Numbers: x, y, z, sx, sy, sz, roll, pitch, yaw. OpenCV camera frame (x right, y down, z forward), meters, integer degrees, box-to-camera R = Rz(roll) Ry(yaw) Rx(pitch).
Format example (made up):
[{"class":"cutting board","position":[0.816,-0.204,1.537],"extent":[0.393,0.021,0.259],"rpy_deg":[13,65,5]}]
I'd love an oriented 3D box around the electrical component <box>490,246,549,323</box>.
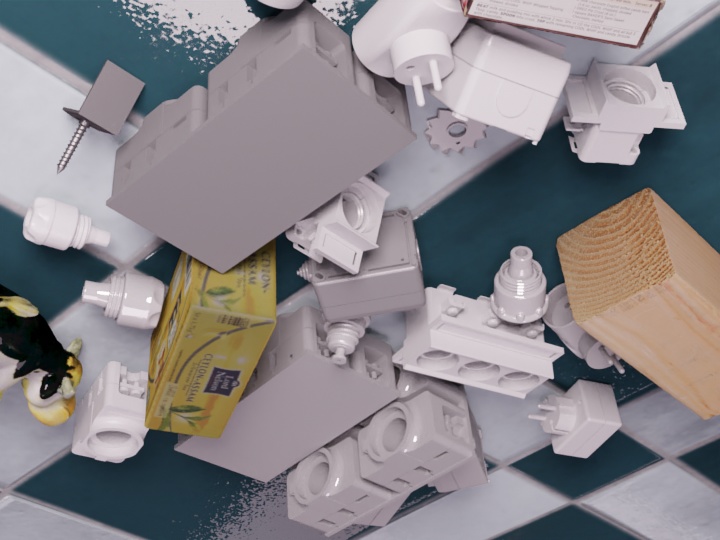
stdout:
[{"class":"electrical component","position":[0.131,0.009,0.879],"extent":[0.048,0.048,0.062],"rpy_deg":[-5,131,0]}]

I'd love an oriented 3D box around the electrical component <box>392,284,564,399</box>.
[{"class":"electrical component","position":[0.099,0.061,0.917],"extent":[0.121,0.063,0.078],"rpy_deg":[16,143,-24]}]

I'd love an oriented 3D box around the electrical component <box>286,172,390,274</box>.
[{"class":"electrical component","position":[-0.018,-0.040,0.784],"extent":[0.064,0.081,0.042],"rpy_deg":[-12,145,44]}]

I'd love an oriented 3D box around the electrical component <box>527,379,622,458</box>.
[{"class":"electrical component","position":[0.200,0.142,1.042],"extent":[0.077,0.047,0.065],"rpy_deg":[12,137,-20]}]

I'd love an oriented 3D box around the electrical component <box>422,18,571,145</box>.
[{"class":"electrical component","position":[0.081,-0.128,0.681],"extent":[0.062,0.096,0.061],"rpy_deg":[15,108,-23]}]

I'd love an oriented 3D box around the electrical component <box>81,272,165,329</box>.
[{"class":"electrical component","position":[-0.190,0.023,0.858],"extent":[0.062,0.043,0.043],"rpy_deg":[11,137,-17]}]

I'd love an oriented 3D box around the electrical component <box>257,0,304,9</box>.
[{"class":"electrical component","position":[-0.054,-0.197,0.610],"extent":[0.079,0.043,0.077],"rpy_deg":[15,136,-21]}]

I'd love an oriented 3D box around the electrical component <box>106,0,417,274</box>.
[{"class":"electrical component","position":[-0.069,-0.087,0.727],"extent":[0.186,0.060,0.105],"rpy_deg":[-32,133,29]}]

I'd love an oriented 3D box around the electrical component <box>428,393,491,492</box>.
[{"class":"electrical component","position":[0.088,0.174,1.057],"extent":[0.061,0.061,0.096],"rpy_deg":[-14,140,10]}]

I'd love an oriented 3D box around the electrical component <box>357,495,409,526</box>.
[{"class":"electrical component","position":[0.004,0.224,1.118],"extent":[0.076,0.047,0.083],"rpy_deg":[10,138,-18]}]

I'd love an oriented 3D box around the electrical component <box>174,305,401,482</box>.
[{"class":"electrical component","position":[-0.068,0.112,0.965],"extent":[0.105,0.060,0.186],"rpy_deg":[28,130,-33]}]

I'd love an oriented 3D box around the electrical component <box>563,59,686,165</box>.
[{"class":"electrical component","position":[0.178,-0.107,0.746],"extent":[0.081,0.042,0.063],"rpy_deg":[3,143,-9]}]

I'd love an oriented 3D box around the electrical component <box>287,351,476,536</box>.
[{"class":"electrical component","position":[0.010,0.155,0.991],"extent":[0.060,0.105,0.186],"rpy_deg":[30,129,-35]}]

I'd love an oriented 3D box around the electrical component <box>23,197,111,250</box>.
[{"class":"electrical component","position":[-0.216,-0.031,0.799],"extent":[0.061,0.035,0.035],"rpy_deg":[18,135,-29]}]

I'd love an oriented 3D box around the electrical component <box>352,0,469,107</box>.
[{"class":"electrical component","position":[0.035,-0.138,0.650],"extent":[0.043,0.079,0.077],"rpy_deg":[2,158,-31]}]

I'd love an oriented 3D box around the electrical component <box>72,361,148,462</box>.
[{"class":"electrical component","position":[-0.223,0.134,0.978],"extent":[0.050,0.055,0.089],"rpy_deg":[18,135,-26]}]

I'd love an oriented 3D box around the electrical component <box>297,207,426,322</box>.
[{"class":"electrical component","position":[0.000,0.000,0.838],"extent":[0.096,0.061,0.061],"rpy_deg":[-10,140,5]}]

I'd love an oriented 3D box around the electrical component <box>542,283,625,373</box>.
[{"class":"electrical component","position":[0.201,0.058,0.917],"extent":[0.044,0.079,0.077],"rpy_deg":[-43,129,15]}]

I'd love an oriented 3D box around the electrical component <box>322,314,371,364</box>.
[{"class":"electrical component","position":[-0.011,0.040,0.877],"extent":[0.040,0.078,0.040],"rpy_deg":[7,148,4]}]
